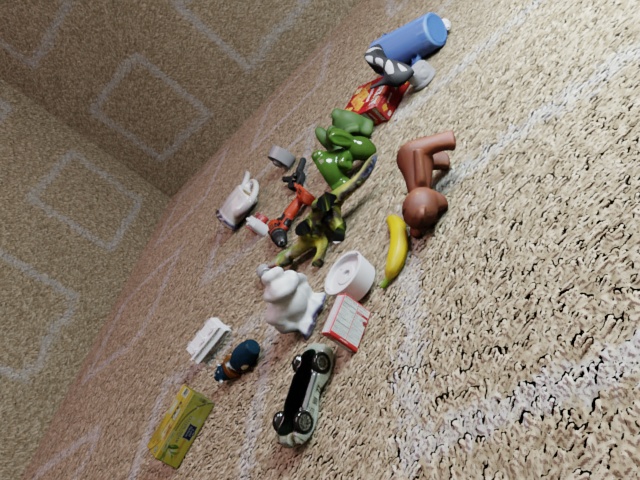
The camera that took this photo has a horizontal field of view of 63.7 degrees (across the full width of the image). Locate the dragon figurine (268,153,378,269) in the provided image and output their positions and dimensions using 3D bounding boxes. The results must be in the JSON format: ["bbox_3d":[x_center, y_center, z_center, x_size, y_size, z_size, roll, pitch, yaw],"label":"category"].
[{"bbox_3d":[0.004,-0.070,1.384,0.410,0.121,0.244,-50,15,0],"label":"dragon figurine"}]

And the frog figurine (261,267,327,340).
[{"bbox_3d":[-0.078,0.131,1.156,0.138,0.158,0.123,-55,21,-6],"label":"frog figurine"}]

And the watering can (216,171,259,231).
[{"bbox_3d":[-0.332,-0.166,2.122,0.223,0.103,0.353,-49,23,8],"label":"watering can"}]
